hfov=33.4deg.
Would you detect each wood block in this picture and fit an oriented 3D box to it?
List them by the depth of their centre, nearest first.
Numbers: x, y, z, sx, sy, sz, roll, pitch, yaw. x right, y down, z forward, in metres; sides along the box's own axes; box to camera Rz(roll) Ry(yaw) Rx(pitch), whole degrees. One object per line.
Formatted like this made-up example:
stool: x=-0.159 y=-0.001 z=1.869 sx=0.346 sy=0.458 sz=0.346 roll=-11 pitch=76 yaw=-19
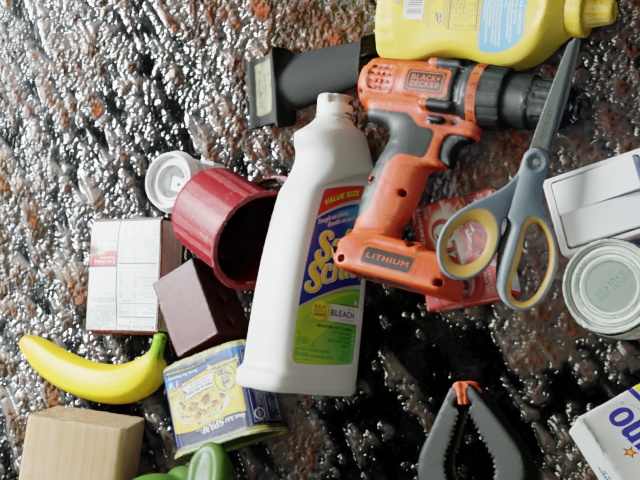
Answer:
wood block: x=-0.225 y=0.263 z=0.976 sx=0.090 sy=0.091 sz=0.206 roll=8 pitch=87 yaw=3

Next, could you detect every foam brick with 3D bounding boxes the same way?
foam brick: x=-0.108 y=0.063 z=0.970 sx=0.051 sy=0.052 sz=0.078 roll=-30 pitch=70 yaw=23

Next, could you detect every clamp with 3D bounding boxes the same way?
clamp: x=0.115 y=0.218 z=0.830 sx=0.165 sy=0.036 sz=0.210 roll=-17 pitch=77 yaw=25

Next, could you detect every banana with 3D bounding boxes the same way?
banana: x=-0.213 y=0.124 z=1.030 sx=0.198 sy=0.037 sz=0.069 roll=-5 pitch=92 yaw=33

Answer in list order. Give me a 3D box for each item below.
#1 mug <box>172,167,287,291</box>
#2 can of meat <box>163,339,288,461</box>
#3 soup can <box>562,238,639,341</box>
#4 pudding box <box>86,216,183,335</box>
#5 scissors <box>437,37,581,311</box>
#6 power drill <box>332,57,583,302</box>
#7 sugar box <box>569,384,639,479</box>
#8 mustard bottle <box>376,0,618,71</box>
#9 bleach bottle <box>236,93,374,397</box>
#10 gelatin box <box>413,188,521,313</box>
mug: x=-0.068 y=-0.021 z=0.941 sx=0.117 sy=0.093 sz=0.082 roll=-38 pitch=43 yaw=-19
can of meat: x=-0.087 y=0.142 z=0.946 sx=0.102 sy=0.057 sz=0.084 roll=-22 pitch=71 yaw=25
soup can: x=0.219 y=0.037 z=0.757 sx=0.069 sy=0.102 sz=0.068 roll=-4 pitch=82 yaw=30
pudding box: x=-0.177 y=0.035 z=1.023 sx=0.090 sy=0.039 sz=0.113 roll=-1 pitch=85 yaw=29
scissors: x=0.137 y=-0.050 z=0.777 sx=0.096 sy=0.016 sz=0.202 roll=3 pitch=87 yaw=6
power drill: x=0.098 y=-0.050 z=0.835 sx=0.185 sy=0.057 sz=0.187 roll=12 pitch=81 yaw=32
sugar box: x=0.266 y=0.120 z=0.707 sx=0.176 sy=0.048 sz=0.093 roll=-27 pitch=67 yaw=-9
mustard bottle: x=0.141 y=-0.185 z=0.856 sx=0.192 sy=0.058 sz=0.096 roll=9 pitch=88 yaw=31
bleach bottle: x=-0.006 y=0.001 z=0.892 sx=0.068 sy=0.102 sz=0.251 roll=0 pitch=83 yaw=51
gelatin box: x=0.117 y=0.010 z=0.860 sx=0.073 sy=0.030 sz=0.089 roll=-14 pitch=76 yaw=28
